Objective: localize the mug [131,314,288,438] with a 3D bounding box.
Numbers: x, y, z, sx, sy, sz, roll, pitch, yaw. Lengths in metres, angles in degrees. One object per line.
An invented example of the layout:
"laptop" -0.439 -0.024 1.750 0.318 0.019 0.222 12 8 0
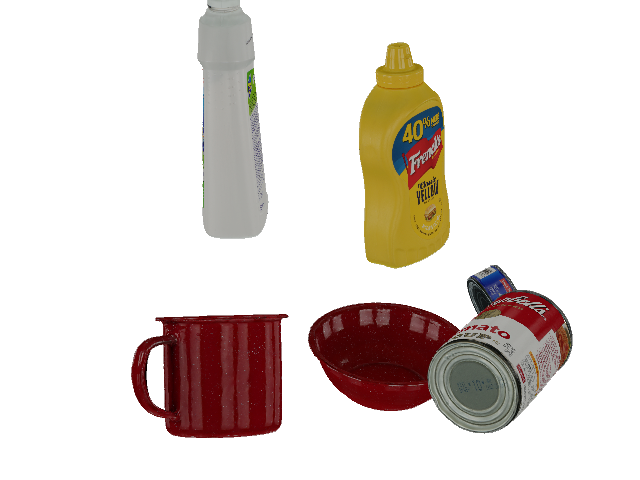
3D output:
"mug" -0.077 0.093 0.738 0.117 0.081 0.093 2 -5 -42

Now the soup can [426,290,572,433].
"soup can" 0.124 0.082 0.735 0.069 0.068 0.102 0 16 33

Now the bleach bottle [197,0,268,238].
"bleach bottle" -0.090 -0.132 1.067 0.068 0.251 0.102 0 29 0

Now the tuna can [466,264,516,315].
"tuna can" 0.201 0.073 1.211 0.033 0.086 0.086 -26 4 -8

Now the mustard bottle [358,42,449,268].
"mustard bottle" 0.074 -0.079 0.943 0.058 0.192 0.096 15 30 39

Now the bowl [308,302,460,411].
"bowl" 0.067 0.123 1.073 0.162 0.055 0.162 2 25 -1
